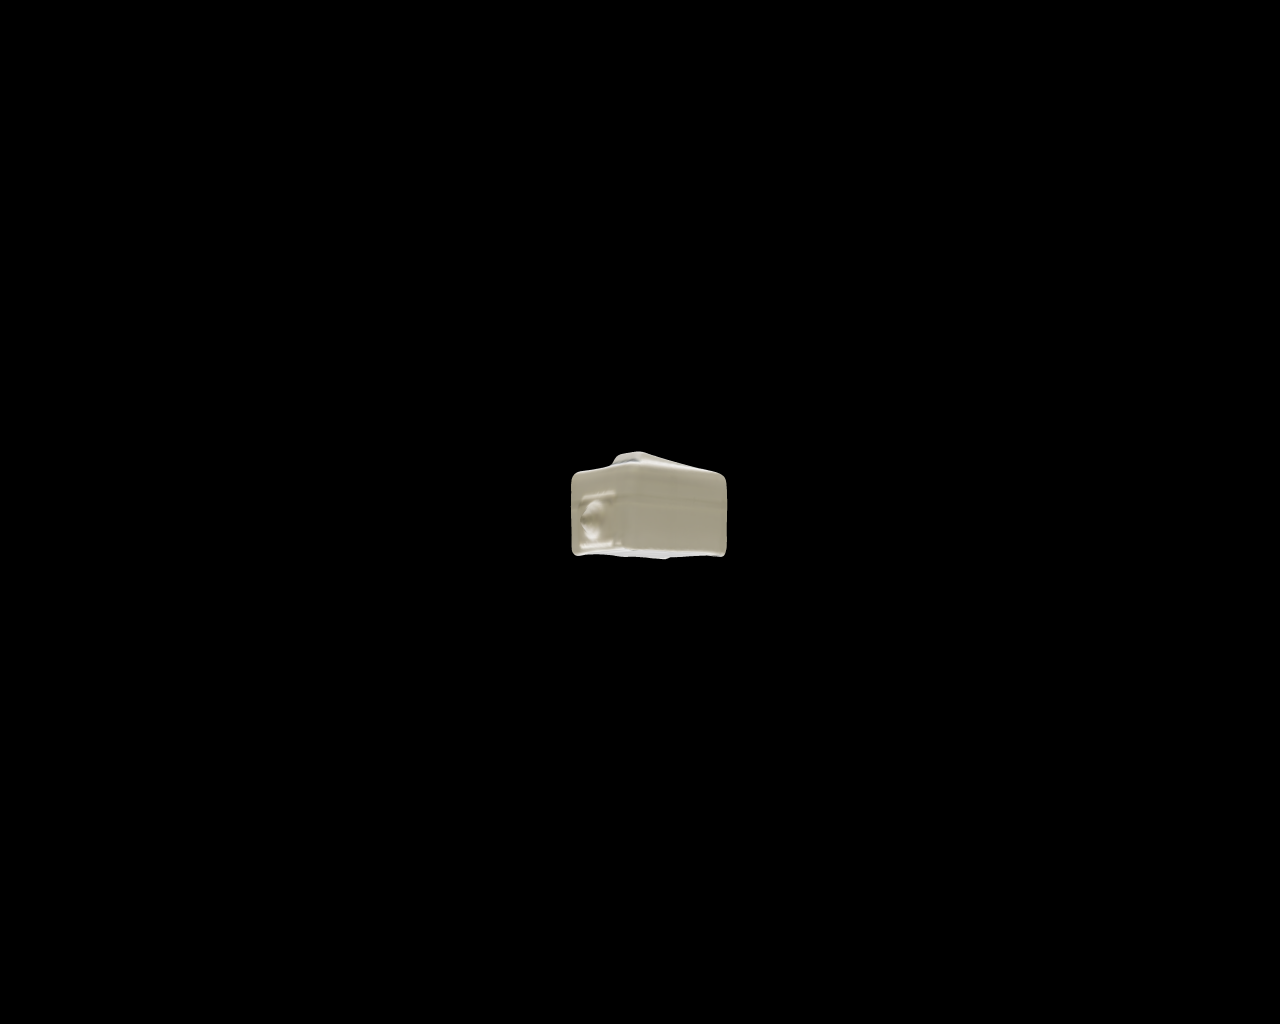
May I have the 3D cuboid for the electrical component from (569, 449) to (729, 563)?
[{"bbox_3d":[0.001,-0.003,0.650,0.096,0.061,0.061,5,-8,-40],"label":"electrical component"}]
